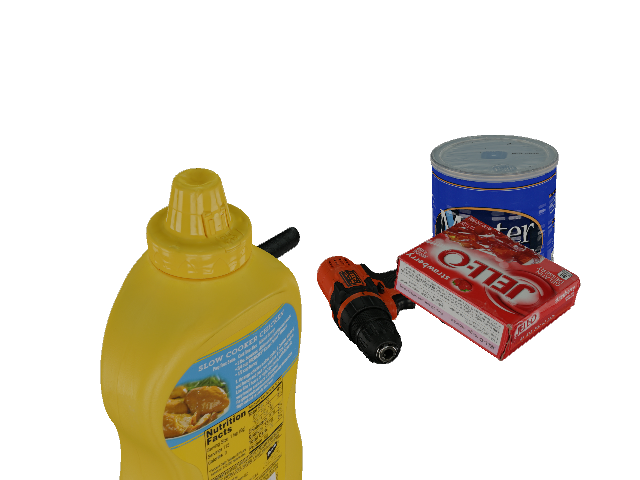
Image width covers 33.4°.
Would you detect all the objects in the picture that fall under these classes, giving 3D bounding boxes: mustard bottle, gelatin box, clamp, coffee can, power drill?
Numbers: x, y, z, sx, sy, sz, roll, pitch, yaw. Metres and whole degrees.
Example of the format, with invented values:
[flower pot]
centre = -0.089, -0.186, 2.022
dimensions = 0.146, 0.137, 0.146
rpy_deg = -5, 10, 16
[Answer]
[mustard bottle]
centre = -0.048, 0.057, 0.452
dimensions = 0.058, 0.192, 0.096
rpy_deg = 27, 41, 33
[gelatin box]
centre = 0.102, 0.026, 0.659
dimensions = 0.073, 0.030, 0.089
rpy_deg = -28, 47, -37
[clamp]
centre = -0.092, 0.030, 1.256
dimensions = 0.120, 0.039, 0.171
rpy_deg = -2, 41, 10
[coffee can]
centre = 0.144, -0.006, 0.890
dimensions = 0.103, 0.140, 0.103
rpy_deg = -3, 23, 1
[power drill]
centre = 0.104, 0.061, 1.117
dimensions = 0.187, 0.057, 0.184
rpy_deg = -6, 28, -15
